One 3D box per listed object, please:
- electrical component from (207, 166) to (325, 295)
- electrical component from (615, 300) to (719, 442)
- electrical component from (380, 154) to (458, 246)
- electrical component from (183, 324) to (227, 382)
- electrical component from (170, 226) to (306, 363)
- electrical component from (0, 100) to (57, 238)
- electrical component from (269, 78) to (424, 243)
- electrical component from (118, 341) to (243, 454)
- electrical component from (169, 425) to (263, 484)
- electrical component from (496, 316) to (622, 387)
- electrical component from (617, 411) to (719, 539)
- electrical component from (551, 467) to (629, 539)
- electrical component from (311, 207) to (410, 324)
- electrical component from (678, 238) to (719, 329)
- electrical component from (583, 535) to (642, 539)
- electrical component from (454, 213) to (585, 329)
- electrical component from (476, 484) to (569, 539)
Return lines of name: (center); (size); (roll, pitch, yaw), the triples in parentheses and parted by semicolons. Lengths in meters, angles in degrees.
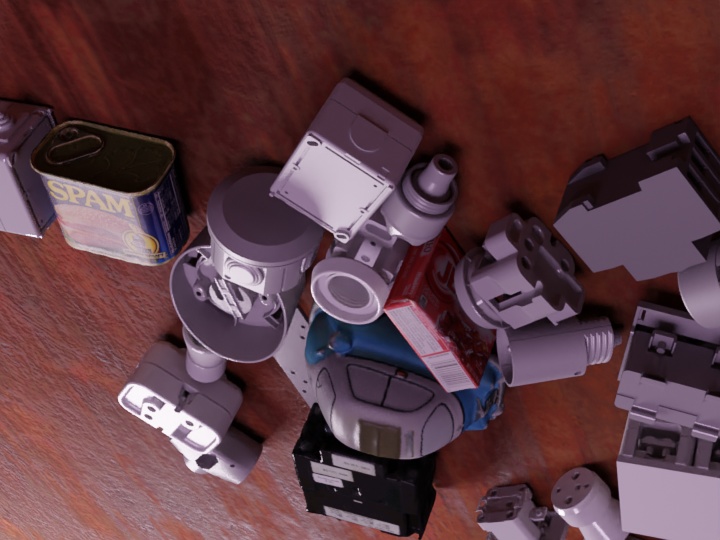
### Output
electrical component: (-0.065, -0.027, 0.737); (0.080, 0.080, 0.051); (22, 146, 5)
electrical component: (0.232, 0.072, 0.696); (0.121, 0.063, 0.078); (15, 139, 14)
electrical component: (0.042, -0.048, 0.684); (0.043, 0.043, 0.062); (29, 139, -3)
electrical component: (-0.128, 0.066, 0.903); (0.044, 0.044, 0.065); (23, 145, 4)
electrical component: (-0.091, 0.013, 0.806); (0.099, 0.064, 0.099); (15, 140, 14)
electrical component: (-0.260, -0.081, 0.796); (0.061, 0.061, 0.096); (11, 138, 18)
electrical component: (-0.010, -0.068, 0.682); (0.062, 0.061, 0.096); (33, 148, -7)
electrical component: (-0.156, 0.109, 0.949); (0.095, 0.059, 0.054); (34, 140, -9)
electrical component: (-0.143, 0.170, 1.022); (0.077, 0.043, 0.079); (35, 140, -11)
electrical component: (0.137, 0.052, 0.730); (0.081, 0.043, 0.043); (-9, 137, -6)
electrical component: (0.265, 0.149, 0.763); (0.150, 0.061, 0.089); (6, 136, 23)
electrical component: (0.186, 0.192, 0.866); (0.045, 0.045, 0.055); (-22, 120, 42)
electrical component: (0.000, 0.000, 0.748); (0.058, 0.057, 0.078); (26, 141, 0)
electrical component: (0.222, 0.006, 0.637); (0.055, 0.055, 0.047); (44, 141, -21)
electrical component: (0.219, 0.264, 0.923); (0.080, 0.051, 0.080); (15, 139, 13)
electrical component: (0.099, 0.006, 0.701); (0.057, 0.058, 0.078); (-27, 117, 41)
electrical component: (0.137, 0.219, 0.926); (0.081, 0.042, 0.063); (-18, 120, 40)
